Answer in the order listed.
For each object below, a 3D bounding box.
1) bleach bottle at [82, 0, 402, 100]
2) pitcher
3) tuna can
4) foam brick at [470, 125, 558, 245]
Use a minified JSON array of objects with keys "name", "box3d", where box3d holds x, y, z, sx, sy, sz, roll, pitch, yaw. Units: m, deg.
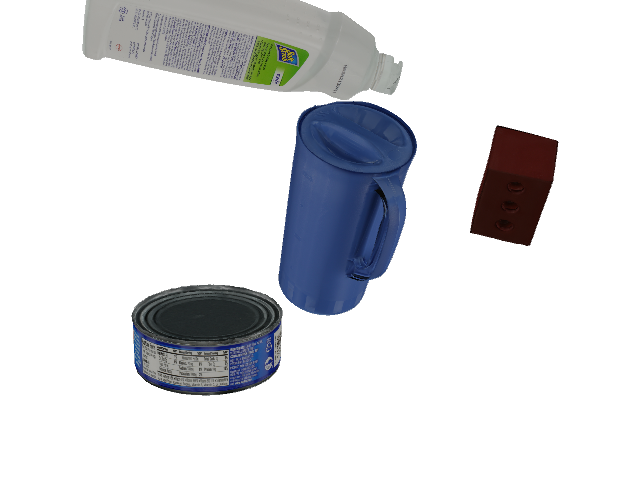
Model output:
[{"name":"bleach bottle","box3d":[-0.060,-0.161,0.859,0.250,0.068,0.103,15,-29,-8]},{"name":"pitcher","box3d":[0.025,-0.024,1.223,0.145,0.243,0.149,18,41,6]},{"name":"tuna can","box3d":[-0.064,0.056,0.613,0.086,0.034,0.086,1,18,0]},{"name":"foam brick","box3d":[0.157,-0.044,0.869,0.053,0.051,0.078,14,-41,7]}]
